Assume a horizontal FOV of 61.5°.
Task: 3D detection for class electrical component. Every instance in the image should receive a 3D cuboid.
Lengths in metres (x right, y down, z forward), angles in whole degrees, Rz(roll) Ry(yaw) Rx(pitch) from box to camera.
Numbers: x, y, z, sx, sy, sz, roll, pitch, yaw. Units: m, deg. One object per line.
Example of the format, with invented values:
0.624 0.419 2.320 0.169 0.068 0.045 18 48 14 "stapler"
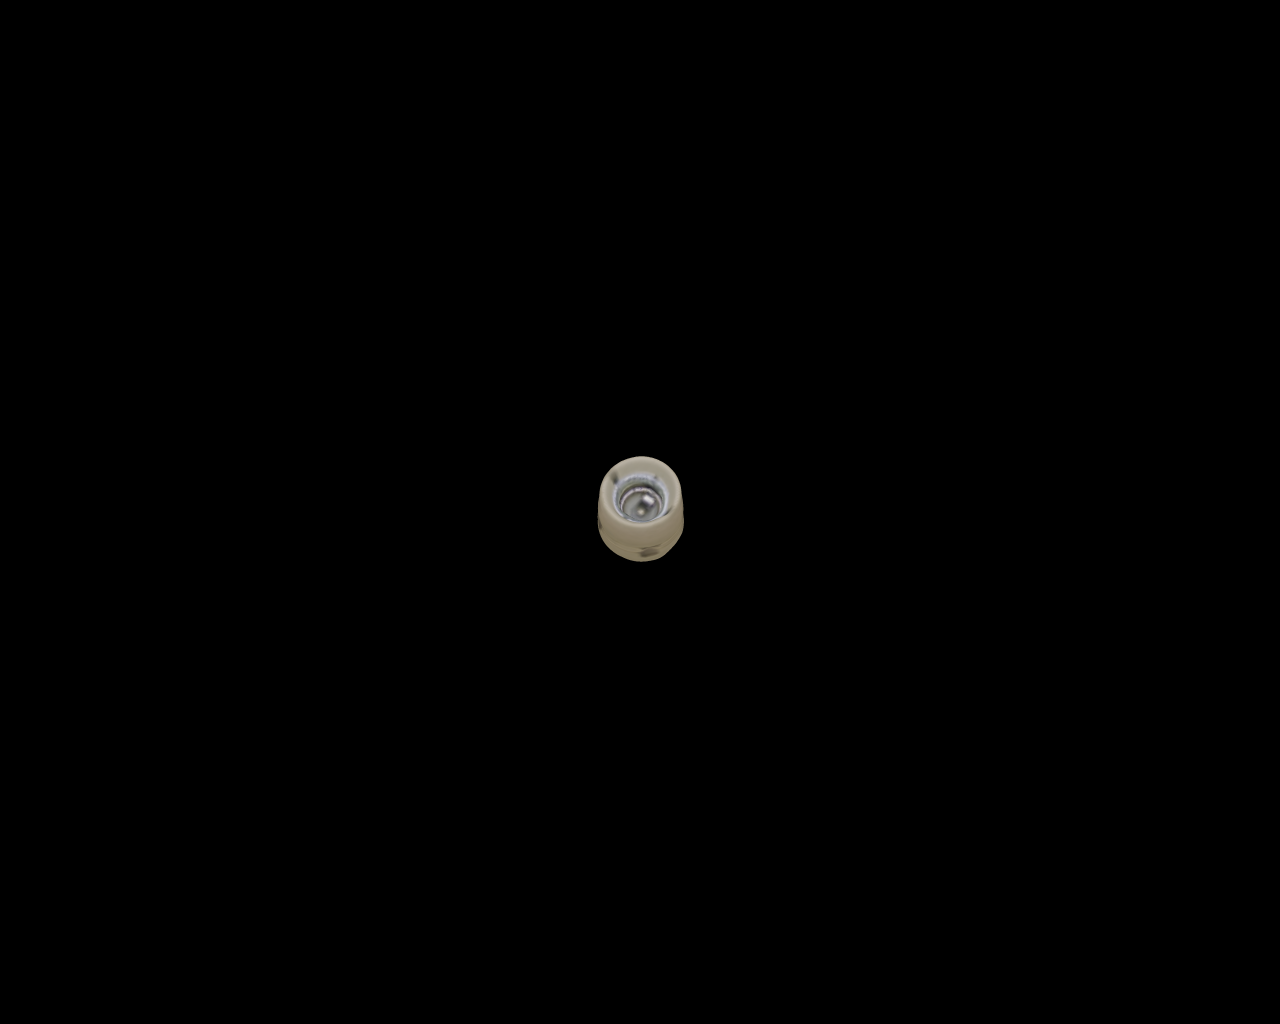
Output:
0.001 -0.003 0.650 0.055 0.055 0.047 0 -25 0 "electrical component"
